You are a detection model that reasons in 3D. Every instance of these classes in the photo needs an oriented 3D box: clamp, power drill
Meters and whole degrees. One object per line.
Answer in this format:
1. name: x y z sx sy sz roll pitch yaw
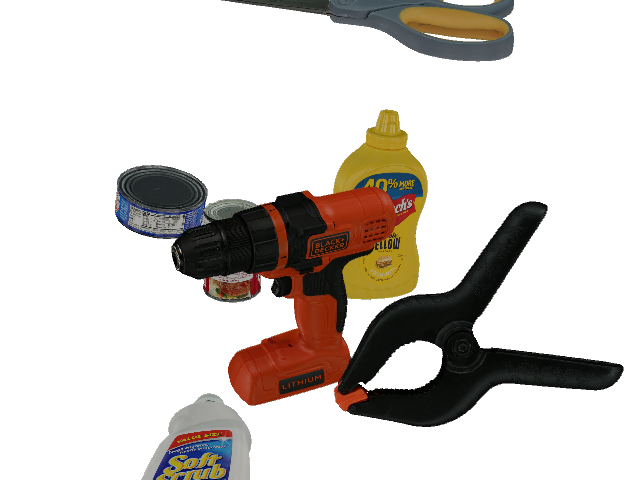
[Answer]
1. clamp: 0.093 0.069 0.642 0.171 0.120 0.039 -34 -7 3
2. power drill: -0.033 0.048 0.865 0.184 0.188 0.057 -12 43 -22

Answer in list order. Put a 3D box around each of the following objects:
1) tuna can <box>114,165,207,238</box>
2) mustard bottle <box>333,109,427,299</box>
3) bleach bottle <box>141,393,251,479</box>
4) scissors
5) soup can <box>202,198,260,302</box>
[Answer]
1. tuna can: -0.152 -0.037 1.015 0.086 0.034 0.086 10 30 -6
2. mustard bottle: 0.060 -0.037 1.079 0.096 0.192 0.058 -2 22 -18
3. bleach bottle: -0.111 0.208 0.900 0.102 0.068 0.251 -2 24 -1
4. scissors: 0.032 -0.151 0.668 0.202 0.016 0.096 20 43 25
5. soup can: -0.102 0.011 1.234 0.068 0.102 0.068 2 26 -1
